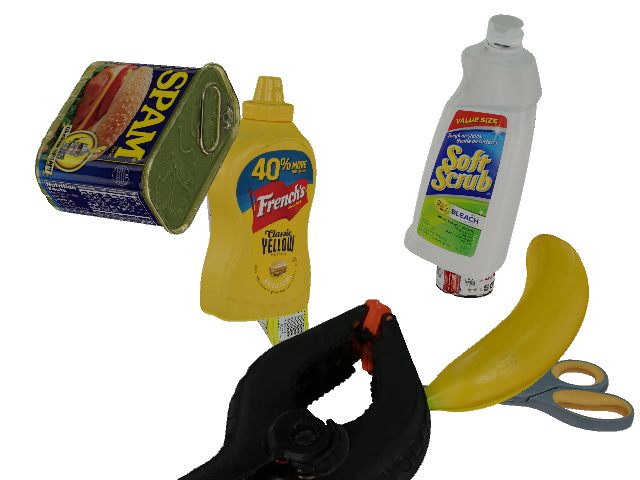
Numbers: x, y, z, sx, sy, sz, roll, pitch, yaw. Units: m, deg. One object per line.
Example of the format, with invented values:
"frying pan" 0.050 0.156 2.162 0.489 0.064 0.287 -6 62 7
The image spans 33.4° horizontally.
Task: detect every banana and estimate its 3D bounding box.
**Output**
"banana" 0.116 0.044 0.614 0.070 0.037 0.197 14 33 32

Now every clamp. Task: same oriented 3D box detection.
"clamp" 0.001 0.091 0.394 0.120 0.039 0.171 26 50 19

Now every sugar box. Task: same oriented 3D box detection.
"sugar box" -0.066 0.016 1.086 0.048 0.093 0.176 -15 41 -17

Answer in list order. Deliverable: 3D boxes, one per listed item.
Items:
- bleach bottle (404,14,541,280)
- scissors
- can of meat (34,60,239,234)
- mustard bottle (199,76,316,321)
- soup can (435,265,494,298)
"bleach bottle" 0.143 -0.088 0.982 0.103 0.251 0.068 26 41 27
"scissors" 0.170 0.124 0.927 0.202 0.016 0.096 11 29 7
"can of meat" -0.107 -0.058 0.626 0.084 0.102 0.057 8 -34 25
"mustard bottle" -0.047 -0.035 0.856 0.096 0.192 0.058 -5 14 -40
"soup can" 0.167 0.006 1.209 0.068 0.102 0.068 2 21 -1
